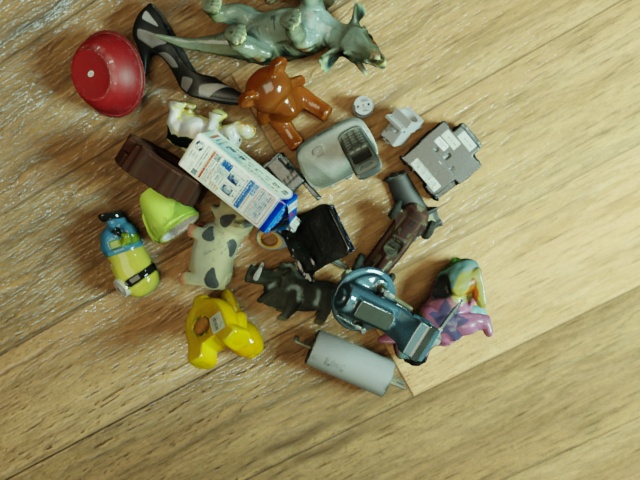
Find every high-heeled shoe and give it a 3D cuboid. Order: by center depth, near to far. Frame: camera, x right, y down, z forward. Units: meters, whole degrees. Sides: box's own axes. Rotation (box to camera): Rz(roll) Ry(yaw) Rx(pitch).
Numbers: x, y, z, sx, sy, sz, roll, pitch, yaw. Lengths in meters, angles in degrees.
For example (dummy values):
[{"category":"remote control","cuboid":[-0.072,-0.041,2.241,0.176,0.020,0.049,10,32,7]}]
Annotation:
[{"category":"high-heeled shoe","cuboid":[-0.237,-0.342,1.000,0.249,0.086,0.145,17,101,7]}]

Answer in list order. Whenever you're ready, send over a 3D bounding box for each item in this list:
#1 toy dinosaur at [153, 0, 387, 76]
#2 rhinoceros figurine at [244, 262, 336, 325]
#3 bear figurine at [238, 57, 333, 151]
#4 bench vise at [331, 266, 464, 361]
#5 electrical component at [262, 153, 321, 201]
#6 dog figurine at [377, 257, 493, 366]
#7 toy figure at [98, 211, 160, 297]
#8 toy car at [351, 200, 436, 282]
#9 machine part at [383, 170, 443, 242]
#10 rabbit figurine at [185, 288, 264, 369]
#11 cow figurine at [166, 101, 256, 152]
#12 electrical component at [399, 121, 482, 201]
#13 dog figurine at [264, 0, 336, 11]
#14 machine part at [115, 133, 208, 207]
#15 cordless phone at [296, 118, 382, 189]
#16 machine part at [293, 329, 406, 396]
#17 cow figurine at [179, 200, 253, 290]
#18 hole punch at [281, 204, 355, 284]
[{"category":"toy dinosaur","cuboid":[-0.074,-0.363,0.960,0.405,0.192,0.131,3,79,21]},{"category":"rhinoceros figurine","cuboid":[-0.057,0.100,1.064,0.190,0.073,0.112,14,101,1]},{"category":"bear figurine","cuboid":[-0.060,-0.240,0.949,0.132,0.196,0.120,43,96,-4]},{"category":"bench vise","cuboid":[0.106,0.114,0.961,0.223,0.241,0.128,15,102,-22]},{"category":"electrical component","cuboid":[-0.053,-0.112,1.032,0.048,0.075,0.119,-40,97,9]},{"category":"dog figurine","cuboid":[0.213,0.141,1.037,0.219,0.108,0.191,-13,99,8]},{"category":"toy figure","cuboid":[-0.384,0.029,1.072,0.089,0.082,0.180,-14,95,8]},{"category":"toy car","cuboid":[0.137,0.016,1.031,0.089,0.053,0.202,32,115,-4]},{"category":"machine part","cuboid":[0.176,-0.071,1.040,0.084,0.039,0.138,-30,98,16]},{"category":"rabbit figurine","cuboid":[-0.184,0.181,1.056,0.122,0.173,0.163,-45,49,8]},{"category":"cow figurine","cuboid":[-0.211,-0.202,1.030,0.167,0.068,0.098,18,105,4]},{"category":"electrical component","cuboid":[0.235,-0.155,1.012,0.134,0.058,0.115,-39,96,8]},{"category":"dog figurine","cuboid":[-0.034,-0.464,0.915,0.172,0.190,0.121,4,99,2]},{"category":"machine part","cuboid":[-0.287,-0.128,0.998,0.179,0.179,0.056,34,96,-2]},{"category":"cordless phone","cuboid":[0.039,-0.133,0.959,0.147,0.184,0.088,-27,120,7]},{"category":"machine part","cuboid":[0.060,0.245,1.076,0.243,0.079,0.079,24,100,-1]},{"category":"cow figurine","cuboid":[-0.193,0.004,1.053,0.127,0.085,0.194,14,97,8]},{"category":"hole punch","cuboid":[-0.002,-0.003,1.036,0.116,0.092,0.142,-25,90,15]}]
